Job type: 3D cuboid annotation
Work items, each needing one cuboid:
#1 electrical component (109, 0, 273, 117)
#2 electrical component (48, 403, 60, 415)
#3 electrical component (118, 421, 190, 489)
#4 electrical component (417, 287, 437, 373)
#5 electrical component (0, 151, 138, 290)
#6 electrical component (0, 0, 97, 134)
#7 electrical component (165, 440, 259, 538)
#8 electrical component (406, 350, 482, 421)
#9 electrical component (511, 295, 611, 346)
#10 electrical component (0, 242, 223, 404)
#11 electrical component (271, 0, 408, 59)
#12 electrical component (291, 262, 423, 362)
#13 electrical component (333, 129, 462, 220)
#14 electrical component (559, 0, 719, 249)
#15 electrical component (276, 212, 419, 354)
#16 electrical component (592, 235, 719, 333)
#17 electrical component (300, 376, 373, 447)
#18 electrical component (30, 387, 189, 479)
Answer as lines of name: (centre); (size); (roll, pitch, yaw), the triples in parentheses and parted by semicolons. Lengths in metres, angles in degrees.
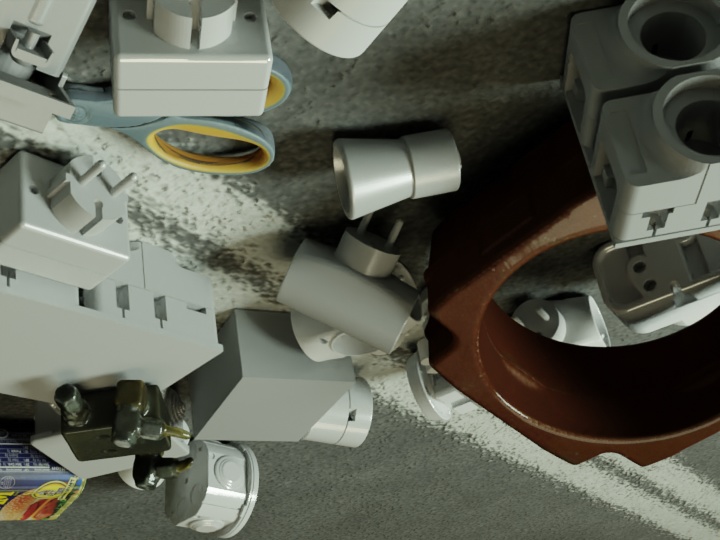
electrical component: (-0.071, -0.106, 0.452); (0.066, 0.047, 0.076); (-2, 150, -14)
electrical component: (-0.197, 0.067, 0.718); (0.048, 0.048, 0.062); (-16, 144, 9)
electrical component: (-0.164, 0.143, 0.863); (0.044, 0.044, 0.065); (10, 140, -32)
electrical component: (0.067, 0.038, 0.740); (0.066, 0.055, 0.048); (2, 148, -21)
electrical component: (-0.146, -0.033, 0.555); (0.077, 0.047, 0.066); (-32, 144, 33)
electrical component: (-0.167, -0.105, 0.399); (0.121, 0.078, 0.063); (17, 111, -40)
electrical component: (-0.125, 0.182, 0.906); (0.051, 0.080, 0.080); (21, 138, -35)
electrical component: (0.072, 0.080, 0.814); (0.057, 0.058, 0.078); (-25, 148, 18)
electrical component: (0.134, 0.045, 0.785); (0.077, 0.044, 0.079); (-22, 149, 19)
electrical component: (-0.188, 0.023, 0.625); (0.105, 0.060, 0.186); (-32, 144, 33)
electrical component: (-0.004, -0.123, 0.439); (0.055, 0.055, 0.047); (16, 138, -39)
electrical component: (0.006, 0.034, 0.726); (0.077, 0.044, 0.079); (-23, 149, 21)
electrical component: (0.022, -0.055, 0.581); (0.065, 0.044, 0.044); (-11, 151, -9)
electrical component: (0.203, -0.086, 0.518); (0.186, 0.105, 0.060); (-10, 151, -1)
electrical component: (0.000, 0.000, 0.651); (0.077, 0.043, 0.079); (25, 105, 2)
electrical component: (0.214, 0.002, 0.727); (0.095, 0.053, 0.059); (-24, 148, 22)
electrical component: (-0.023, 0.108, 0.836); (0.047, 0.055, 0.055); (9, 145, -25)
electrical component: (-0.182, 0.109, 0.789); (0.100, 0.048, 0.099); (-14, 150, 6)
